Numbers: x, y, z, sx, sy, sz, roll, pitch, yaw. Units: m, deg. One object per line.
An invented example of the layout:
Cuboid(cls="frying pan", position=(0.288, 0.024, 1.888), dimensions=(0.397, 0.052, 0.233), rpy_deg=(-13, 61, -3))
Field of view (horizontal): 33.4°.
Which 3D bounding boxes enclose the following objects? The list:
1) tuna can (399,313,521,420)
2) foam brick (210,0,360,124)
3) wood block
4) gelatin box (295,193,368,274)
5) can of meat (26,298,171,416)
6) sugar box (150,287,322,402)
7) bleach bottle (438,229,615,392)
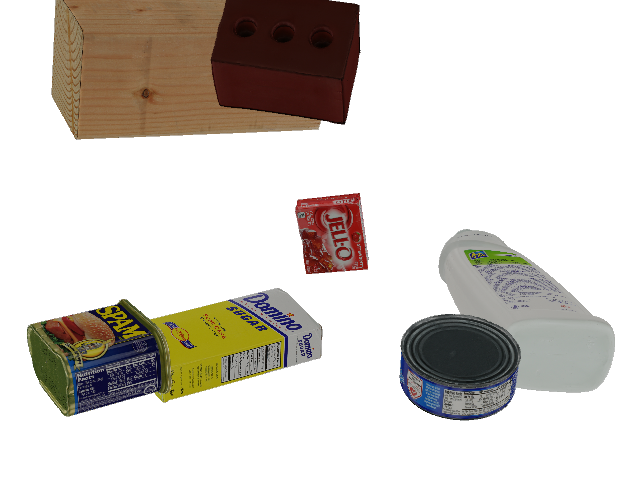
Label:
Cuboid(cls="tuna can", position=(0.100, 0.091, 0.772), dimensions=(0.086, 0.034, 0.086), rpy_deg=(0, 31, 0))
Cuboid(cls="foam brick", position=(-0.019, -0.106, 0.614), dimensions=(0.078, 0.053, 0.051), rpy_deg=(9, -22, 8))
Cuboid(cls="wood block", position=(-0.104, -0.143, 0.865), dimensions=(0.205, 0.091, 0.090), rpy_deg=(-5, 33, -26))
Cuboid(cls="gelatin box", position=(0.014, -0.007, 1.220), dimensions=(0.073, 0.089, 0.030), rpy_deg=(-5, 29, 7))
Cuboid(cls="can of meat", position=(-0.179, 0.093, 0.853), dimensions=(0.083, 0.057, 0.102), rpy_deg=(-13, 23, -29))
Cuboid(cls="sugar box", position=(-0.096, 0.101, 1.069), dimensions=(0.176, 0.048, 0.093), rpy_deg=(-16, 33, -27))
Cuboid(cls="bleach bottle", position=(0.172, 0.048, 0.971), dimensions=(0.102, 0.068, 0.251), rpy_deg=(4, 21, -10))
